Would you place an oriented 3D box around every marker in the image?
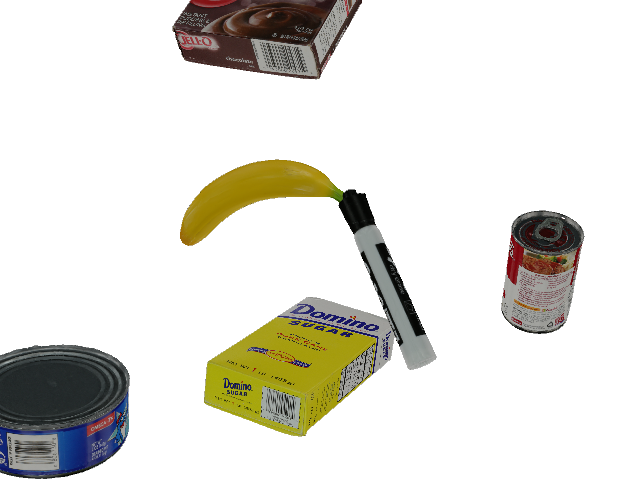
[{"bbox_3d":[0.040,0.022,0.667,0.020,0.121,0.020,-20,-18,-7],"label":"marker"}]

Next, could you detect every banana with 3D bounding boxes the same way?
[{"bbox_3d":[-0.069,-0.040,1.047,0.198,0.069,0.037,-12,20,29],"label":"banana"}]

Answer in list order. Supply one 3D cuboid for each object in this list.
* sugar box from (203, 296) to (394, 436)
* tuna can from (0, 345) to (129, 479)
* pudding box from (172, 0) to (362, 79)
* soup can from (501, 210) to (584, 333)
[{"bbox_3d":[-0.013,0.101,0.907,0.093,0.048,0.176,16,24,23],"label":"sugar box"},{"bbox_3d":[-0.145,0.090,0.572,0.086,0.034,0.086,3,23,-1],"label":"tuna can"},{"bbox_3d":[-0.037,-0.165,0.775,0.114,0.090,0.039,13,-34,20],"label":"pudding box"},{"bbox_3d":[0.214,0.031,1.036,0.068,0.102,0.068,0,37,0],"label":"soup can"}]
